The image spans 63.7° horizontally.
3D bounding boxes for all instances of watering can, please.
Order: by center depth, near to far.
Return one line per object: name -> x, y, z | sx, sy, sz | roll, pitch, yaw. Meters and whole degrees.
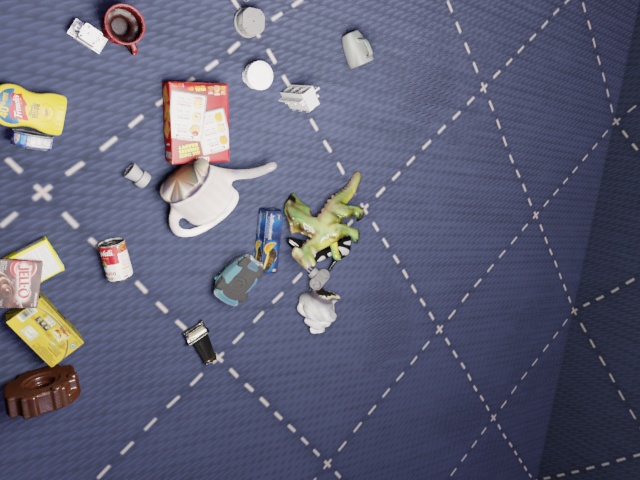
watering can -> -0.290, -0.148, 1.424 | 0.348, 0.105, 0.220 | -42, 146, -4

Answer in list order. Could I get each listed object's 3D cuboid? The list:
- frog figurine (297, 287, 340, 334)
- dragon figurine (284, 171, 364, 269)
frog figurine -> -0.014, 0.245, 1.729 | 0.137, 0.124, 0.158 | 18, 102, -2
dragon figurine -> 0.005, -0.083, 1.650 | 0.241, 0.120, 0.419 | 21, 60, -21
